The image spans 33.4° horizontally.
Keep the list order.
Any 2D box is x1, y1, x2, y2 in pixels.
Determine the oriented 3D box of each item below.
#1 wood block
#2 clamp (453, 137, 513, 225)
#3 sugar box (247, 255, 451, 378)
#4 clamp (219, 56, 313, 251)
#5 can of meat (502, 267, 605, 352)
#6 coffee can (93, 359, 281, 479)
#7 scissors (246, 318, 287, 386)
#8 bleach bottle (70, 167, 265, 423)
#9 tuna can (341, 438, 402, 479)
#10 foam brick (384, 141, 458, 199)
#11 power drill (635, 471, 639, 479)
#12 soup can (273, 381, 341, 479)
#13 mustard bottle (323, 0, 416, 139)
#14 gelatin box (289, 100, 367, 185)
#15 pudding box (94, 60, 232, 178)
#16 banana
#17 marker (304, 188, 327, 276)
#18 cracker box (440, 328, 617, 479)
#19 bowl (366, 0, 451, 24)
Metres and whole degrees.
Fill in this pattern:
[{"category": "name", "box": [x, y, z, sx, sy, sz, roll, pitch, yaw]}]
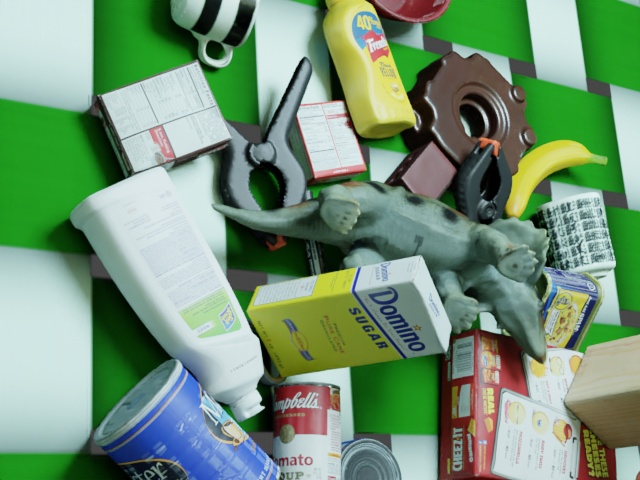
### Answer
[{"category": "wood block", "box": [0.382, 0.157, 1.156, 0.090, 0.207, 0.090, 45, 55, -16]}, {"category": "clamp", "box": [0.194, -0.031, 1.253, 0.120, 0.039, 0.171, 7, 103, -41]}, {"category": "sugar box", "box": [0.028, 0.077, 1.029, 0.093, 0.176, 0.048, 64, 29, -29]}, {"category": "clamp", "box": [-0.076, -0.092, 1.123, 0.164, 0.036, 0.210, -3, 82, -19]}, {"category": "can of meat", "box": [0.275, 0.083, 1.268, 0.083, 0.057, 0.102, 11, 111, -28]}, {"category": "coffee can", "box": [-0.119, 0.193, 0.963, 0.140, 0.103, 0.102, 48, 55, -11]}, {"category": "scissors", "box": [-0.109, 0.075, 1.063, 0.201, 0.016, 0.096, 51, 54, -9]}, {"category": "bleach bottle", "box": [-0.132, 0.060, 1.012, 0.102, 0.068, 0.251, -28, 88, -34]}, {"category": "tuna can", "box": [0.042, 0.247, 1.095, 0.086, 0.034, 0.086, 12, 67, -30]}, {"category": "foam brick", "box": [0.112, -0.066, 1.235, 0.051, 0.053, 0.078, 48, 53, -11]}, {"category": "power drill", "box": [0.300, 0.290, 1.148, 0.184, 0.188, 0.057, 23, 53, -38]}, {"category": "soup can", "box": [-0.013, 0.196, 1.054, 0.068, 0.069, 0.102, 12, 68, -30]}, {"category": "mustard bottle", "box": [0.049, -0.215, 1.235, 0.096, 0.058, 0.191, -6, 75, -56]}, {"category": "gelatin box", "box": [0.004, -0.110, 1.192, 0.073, 0.030, 0.089, -11, 79, -35]}, {"category": "pudding box", "box": [-0.156, -0.119, 1.066, 0.113, 0.039, 0.090, -23, 87, -21]}, {"category": "banana", "box": [0.281, -0.085, 1.350, 0.197, 0.070, 0.037, -30, 133, -32]}, {"category": "marker", "box": [-0.008, 0.001, 1.154, 0.020, 0.020, 0.121, -3, 76, -34]}, {"category": "cracker box", "box": [0.237, 0.203, 1.217, 0.213, 0.072, 0.164, 15, 67, -30]}, {"category": "bowl", "box": [0.085, -0.328, 1.302, 0.161, 0.055, 0.162, 11, 68, -31]}]
